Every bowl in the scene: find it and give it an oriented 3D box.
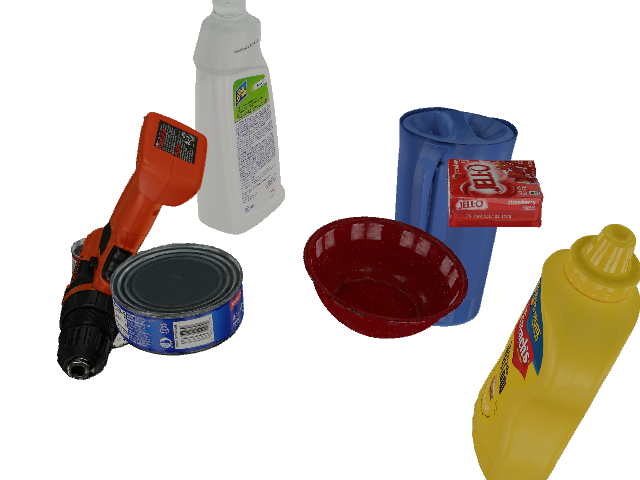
[{"bbox_3d":[0.058,0.045,1.037,0.162,0.055,0.162,8,36,-6],"label":"bowl"}]

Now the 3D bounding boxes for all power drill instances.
[{"bbox_3d":[-0.160,0.001,0.876,0.057,0.188,0.184,24,29,-19],"label":"power drill"}]

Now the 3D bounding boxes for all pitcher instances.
[{"bbox_3d":[0.142,-0.023,1.239,0.149,0.243,0.145,-5,26,-20],"label":"pitcher"}]

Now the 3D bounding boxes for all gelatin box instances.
[{"bbox_3d":[0.141,-0.040,0.873,0.073,0.030,0.089,1,24,6],"label":"gelatin box"}]

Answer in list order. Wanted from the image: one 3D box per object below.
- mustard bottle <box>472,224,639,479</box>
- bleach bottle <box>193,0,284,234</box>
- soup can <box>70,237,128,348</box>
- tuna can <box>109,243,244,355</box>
[{"bbox_3d":[0.144,0.063,0.637,0.058,0.192,0.096,16,45,1],"label":"mustard bottle"},{"bbox_3d":[-0.083,-0.134,1.069,0.068,0.251,0.102,20,40,24],"label":"bleach bottle"},{"bbox_3d":[-0.226,0.054,1.116,0.068,0.102,0.068,4,22,-2],"label":"soup can"},{"bbox_3d":[-0.093,0.038,0.697,0.086,0.034,0.086,-1,31,0],"label":"tuna can"}]
